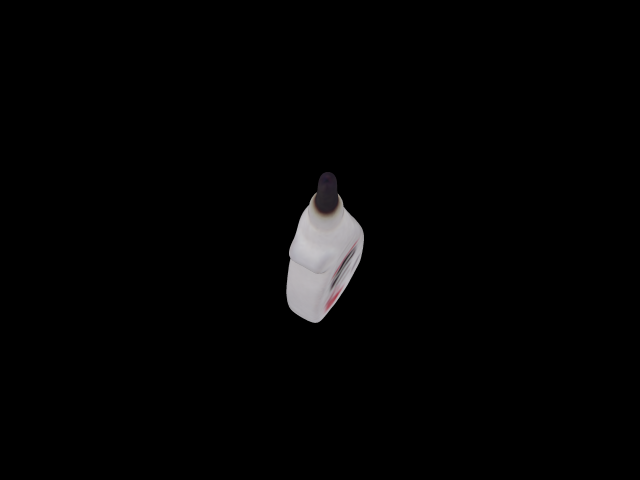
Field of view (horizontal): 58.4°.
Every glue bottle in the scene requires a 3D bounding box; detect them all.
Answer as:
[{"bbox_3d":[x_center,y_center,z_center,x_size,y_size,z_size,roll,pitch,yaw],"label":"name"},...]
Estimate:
[{"bbox_3d":[0.004,0.001,0.400,0.037,0.173,0.078,26,70,11],"label":"glue bottle"}]
